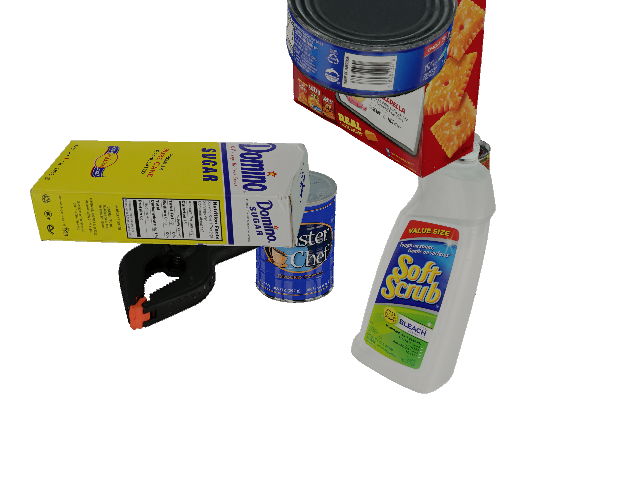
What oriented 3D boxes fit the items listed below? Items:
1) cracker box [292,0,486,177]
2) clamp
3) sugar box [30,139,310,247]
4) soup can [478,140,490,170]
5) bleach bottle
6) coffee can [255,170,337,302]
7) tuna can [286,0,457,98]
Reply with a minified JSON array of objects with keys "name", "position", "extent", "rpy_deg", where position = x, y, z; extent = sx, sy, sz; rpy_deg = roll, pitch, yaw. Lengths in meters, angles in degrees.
[{"name":"cracker box","position":[0.051,-0.181,0.849],"extent":[0.072,0.214,0.164],"rpy_deg":[-28,45,-30]},{"name":"clamp","position":[-0.149,0.011,1.069],"extent":[0.165,0.036,0.209],"rpy_deg":[19,39,16]},{"name":"sugar box","position":[-0.099,-0.035,0.739],"extent":[0.176,0.048,0.093],"rpy_deg":[-1,28,7]},{"name":"soup can","position":[0.167,-0.064,1.273],"extent":[0.068,0.102,0.068],"rpy_deg":[-2,27,1]},{"name":"bleach bottle","position":[0.098,0.014,0.972],"extent":[0.103,0.251,0.067],"rpy_deg":[28,35,28]},{"name":"coffee can","position":[-0.032,-0.007,1.356],"extent":[0.103,0.140,0.103],"rpy_deg":[1,27,-1]},{"name":"tuna can","position":[0.025,-0.111,0.544],"extent":[0.086,0.086,0.034],"rpy_deg":[0,-43,-4]}]
